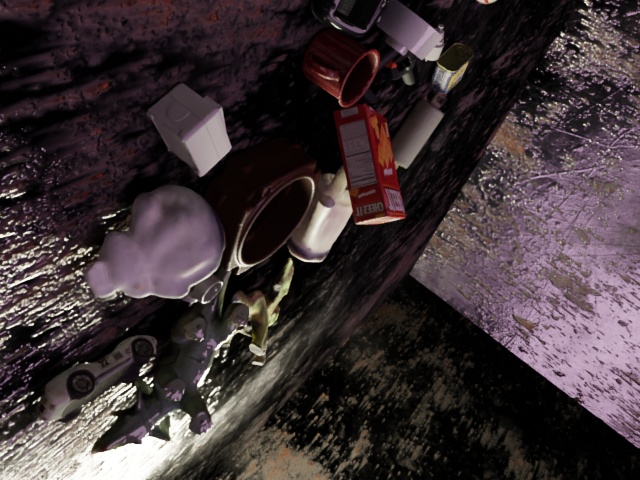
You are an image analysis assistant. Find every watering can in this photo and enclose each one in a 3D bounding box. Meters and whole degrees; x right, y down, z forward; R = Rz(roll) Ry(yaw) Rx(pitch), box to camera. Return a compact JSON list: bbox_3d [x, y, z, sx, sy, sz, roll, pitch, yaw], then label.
[{"bbox_3d":[0.003,-0.052,1.028,0.221,0.104,0.353,-61,178,22],"label":"watering can"}]

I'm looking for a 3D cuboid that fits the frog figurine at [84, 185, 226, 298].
[{"bbox_3d":[-0.203,0.008,0.629,0.161,0.123,0.135,-22,114,-44],"label":"frog figurine"}]

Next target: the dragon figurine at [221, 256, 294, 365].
[{"bbox_3d":[-0.130,0.133,1.172,0.401,0.122,0.248,106,10,-56],"label":"dragon figurine"}]
